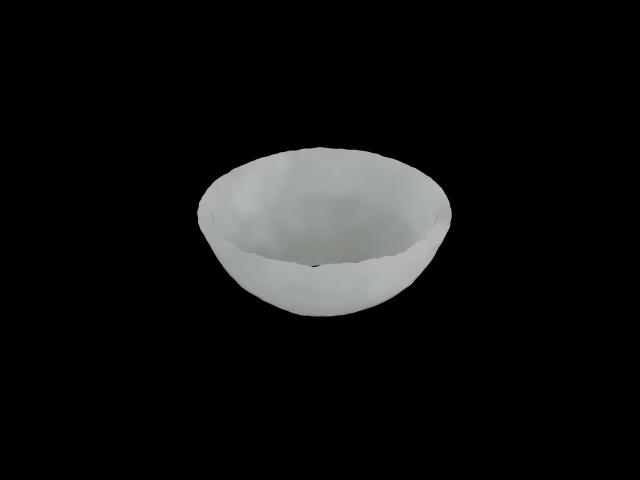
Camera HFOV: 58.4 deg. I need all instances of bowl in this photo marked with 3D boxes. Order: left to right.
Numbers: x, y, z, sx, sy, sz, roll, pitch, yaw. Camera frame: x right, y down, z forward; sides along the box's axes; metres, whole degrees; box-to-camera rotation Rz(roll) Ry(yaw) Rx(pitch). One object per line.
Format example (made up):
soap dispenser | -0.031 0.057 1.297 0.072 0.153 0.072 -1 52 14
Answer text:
bowl | 0.004 0.001 0.400 0.167 0.075 0.167 0 33 0
